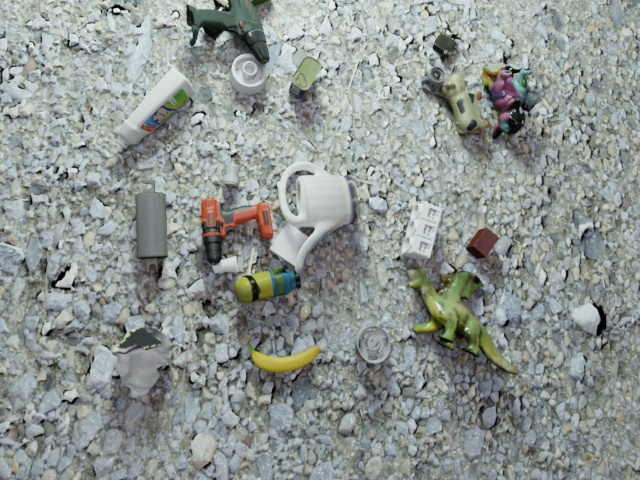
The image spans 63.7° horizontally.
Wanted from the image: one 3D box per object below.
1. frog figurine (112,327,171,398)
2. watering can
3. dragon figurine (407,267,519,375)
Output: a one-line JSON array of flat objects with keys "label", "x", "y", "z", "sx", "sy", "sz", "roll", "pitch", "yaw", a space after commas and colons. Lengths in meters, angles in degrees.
[{"label": "frog figurine", "x": -0.438, "y": 0.303, "z": 1.282, "sx": 0.138, "sy": 0.156, "sz": 0.124, "roll": -16, "pitch": 32, "yaw": -22}, {"label": "watering can", "x": 0.004, "y": -0.071, "z": 1.403, "sx": 0.224, "sy": 0.355, "sz": 0.102, "roll": -2, "pitch": -29, "yaw": -12}, {"label": "dragon figurine", "x": 0.414, "y": 0.202, "z": 1.480, "sx": 0.409, "sy": 0.247, "sz": 0.120, "roll": 26, "pitch": -21, "yaw": -9}]
